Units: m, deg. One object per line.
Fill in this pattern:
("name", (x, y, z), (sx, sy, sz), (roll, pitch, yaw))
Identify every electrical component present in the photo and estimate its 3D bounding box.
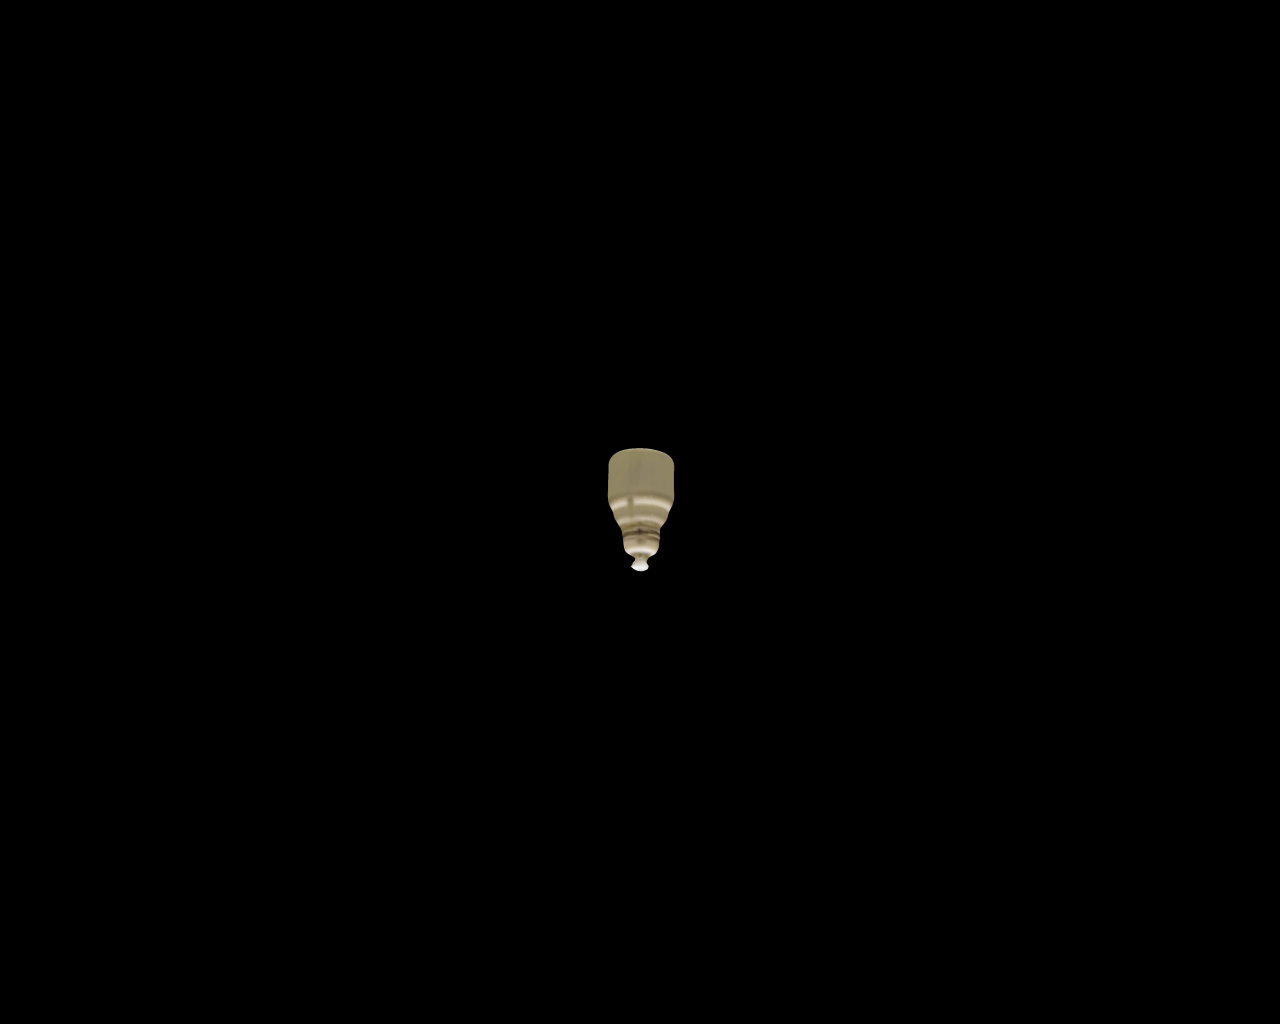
("electrical component", (0.001, -0.003, 0.650), (0.040, 0.078, 0.040), (0, -18, 0))
